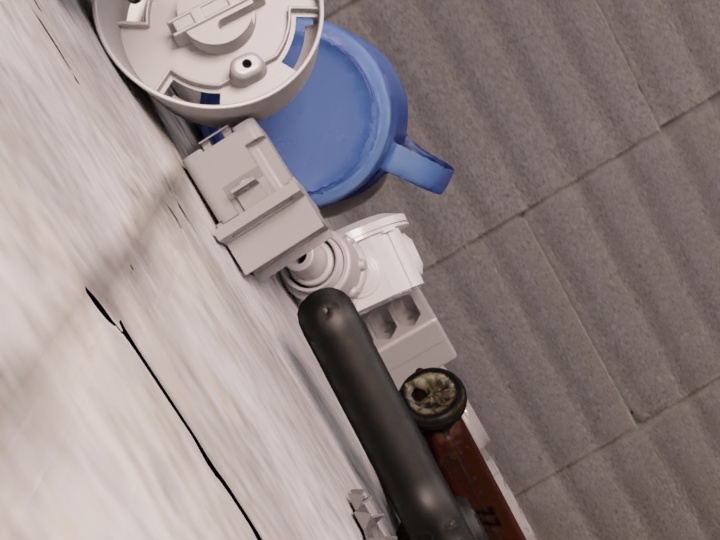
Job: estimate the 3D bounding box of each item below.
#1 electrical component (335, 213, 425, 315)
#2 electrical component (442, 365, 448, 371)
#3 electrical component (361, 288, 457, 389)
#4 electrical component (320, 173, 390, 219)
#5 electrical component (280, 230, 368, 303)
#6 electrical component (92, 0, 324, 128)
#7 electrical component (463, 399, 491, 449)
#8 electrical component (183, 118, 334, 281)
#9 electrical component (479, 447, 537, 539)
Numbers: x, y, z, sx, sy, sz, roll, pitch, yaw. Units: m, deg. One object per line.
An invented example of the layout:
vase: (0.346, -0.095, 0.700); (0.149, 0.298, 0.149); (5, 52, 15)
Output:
electrical component: (0.000, 0.000, 0.677); (0.080, 0.080, 0.051); (36, 29, -85)
electrical component: (0.052, 0.102, 0.868); (0.138, 0.052, 0.073); (60, 2, -4)
electrical component: (0.031, 0.062, 0.727); (0.076, 0.066, 0.047); (59, 2, -35)
electrical component: (-0.031, -0.087, 0.884); (0.064, 0.099, 0.099); (54, -3, 43)
electrical component: (-0.025, -0.003, 0.606); (0.048, 0.048, 0.062); (61, 9, 16)
electrical component: (-0.066, -0.114, 0.490); (0.099, 0.099, 0.064); (60, -4, 7)
electrical component: (0.056, 0.113, 0.768); (0.050, 0.056, 0.089); (58, 3, -39)
electrical component: (-0.048, -0.033, 0.500); (0.063, 0.042, 0.081); (57, 1, 5)
electrical component: (0.077, 0.159, 0.697); (0.080, 0.051, 0.080); (60, 2, -4)
